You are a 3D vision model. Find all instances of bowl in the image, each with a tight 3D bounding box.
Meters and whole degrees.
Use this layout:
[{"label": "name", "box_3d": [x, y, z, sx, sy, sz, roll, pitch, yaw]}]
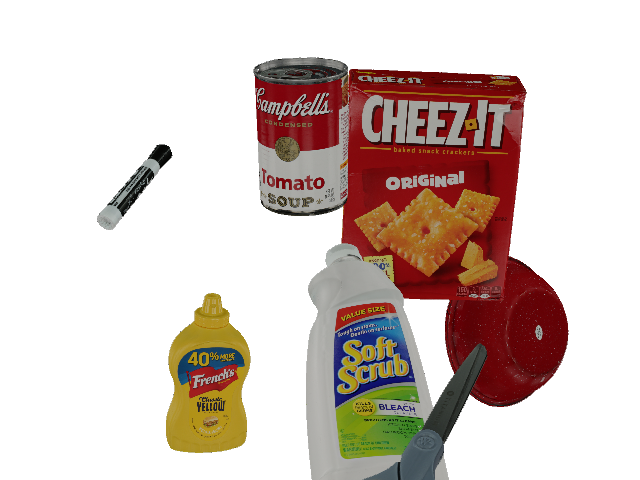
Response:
[{"label": "bowl", "box_3d": [0.208, 0.096, 1.118, 0.161, 0.162, 0.055, 0, -3, -35]}]

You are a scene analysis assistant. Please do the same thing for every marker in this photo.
[{"label": "marker", "box_3d": [-0.179, -0.055, 1.043, 0.020, 0.020, 0.121, 0, 40, 30]}]

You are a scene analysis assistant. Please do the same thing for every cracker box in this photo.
[{"label": "cracker box", "box_3d": [0.103, -0.050, 1.023, 0.164, 0.214, 0.072, 2, 21, 0]}]

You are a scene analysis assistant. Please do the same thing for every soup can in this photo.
[{"label": "soup can", "box_3d": [-0.014, -0.077, 0.782, 0.068, 0.102, 0.068, -1, 23, 0]}]

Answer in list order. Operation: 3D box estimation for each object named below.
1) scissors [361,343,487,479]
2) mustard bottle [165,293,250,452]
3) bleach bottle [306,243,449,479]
[{"label": "scissors", "box_3d": [0.070, 0.129, 0.590, 0.096, 0.016, 0.201, 24, 45, 36]}, {"label": "mustard bottle", "box_3d": [-0.132, 0.155, 1.265, 0.096, 0.192, 0.058, 0, 17, -14]}, {"label": "bleach bottle", "box_3d": [0.027, 0.100, 0.824, 0.102, 0.068, 0.251, 1, 44, -12]}]
